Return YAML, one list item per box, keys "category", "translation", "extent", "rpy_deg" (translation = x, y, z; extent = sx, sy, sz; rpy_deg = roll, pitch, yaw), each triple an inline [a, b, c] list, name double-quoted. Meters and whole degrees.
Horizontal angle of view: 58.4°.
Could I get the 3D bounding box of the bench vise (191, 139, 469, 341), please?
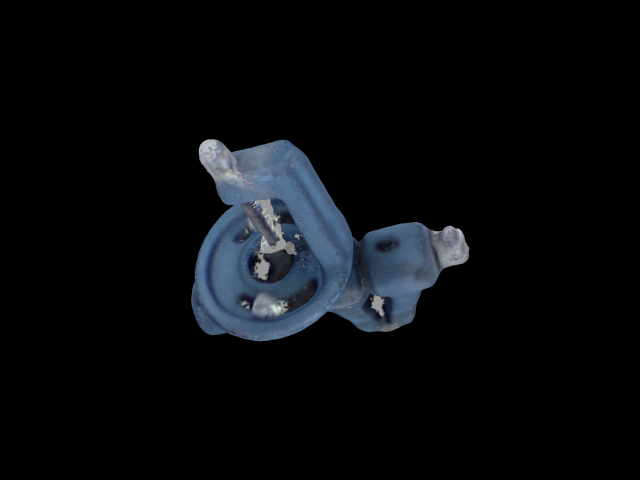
- category: "bench vise"
  translation: [-0.001, -0.008, 0.406]
  extent: [0.207, 0.220, 0.121]
  rpy_deg: [-21, 61, -12]
